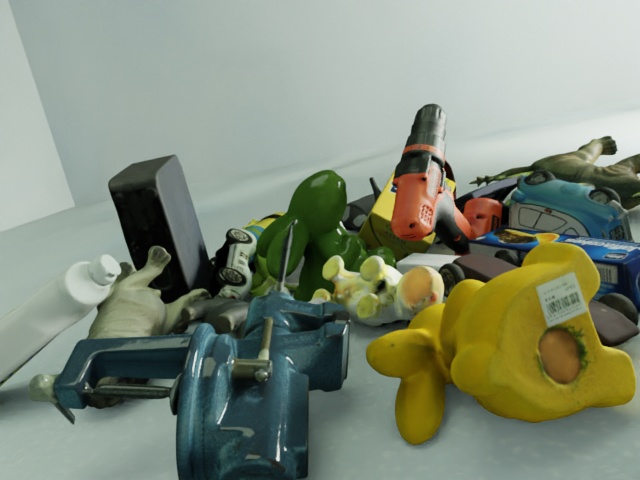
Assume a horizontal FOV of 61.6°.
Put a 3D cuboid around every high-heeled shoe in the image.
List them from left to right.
[{"bbox_3d":[0.098,-0.016,0.968,0.086,0.145,0.248,-18,-14,-12],"label":"high-heeled shoe"}]

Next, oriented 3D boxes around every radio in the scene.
[{"bbox_3d":[-0.219,0.003,0.771,0.073,0.229,0.131,-13,18,4],"label":"radio"}]

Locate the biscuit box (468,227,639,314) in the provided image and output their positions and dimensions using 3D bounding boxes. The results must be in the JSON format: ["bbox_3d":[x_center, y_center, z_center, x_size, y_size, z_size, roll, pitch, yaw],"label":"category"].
[{"bbox_3d":[0.258,0.029,0.589,0.063,0.059,0.203,-19,15,-26],"label":"biscuit box"}]

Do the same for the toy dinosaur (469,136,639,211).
[{"bbox_3d":[0.404,-0.097,0.890,0.199,0.105,0.471,-17,9,-5],"label":"toy dinosaur"}]

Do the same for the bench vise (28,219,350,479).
[{"bbox_3d":[-0.095,0.100,0.426,0.241,0.128,0.224,1,40,-1],"label":"bench vise"}]

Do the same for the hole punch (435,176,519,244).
[{"bbox_3d":[0.253,-0.044,0.840,0.142,0.092,0.116,-22,13,-23],"label":"hole punch"}]

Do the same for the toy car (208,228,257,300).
[{"bbox_3d":[-0.127,0.049,0.761,0.056,0.073,0.202,28,23,-17],"label":"toy car"}]

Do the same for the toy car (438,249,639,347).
[{"bbox_3d":[0.202,0.059,0.520,0.089,0.053,0.202,-9,21,-25],"label":"toy car"}]

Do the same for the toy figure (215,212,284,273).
[{"bbox_3d":[-0.105,0.006,0.963,0.089,0.082,0.180,-9,12,28],"label":"toy figure"}]

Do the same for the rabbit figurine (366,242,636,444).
[{"bbox_3d":[0.120,0.090,0.419,0.162,0.121,0.173,-27,4,-18],"label":"rabbit figurine"}]

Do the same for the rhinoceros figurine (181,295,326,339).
[{"bbox_3d":[-0.067,0.100,0.586,0.190,0.073,0.112,-1,9,41],"label":"rhinoceros figurine"}]

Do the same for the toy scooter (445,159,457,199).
[{"bbox_3d":[0.199,-0.087,0.957,0.075,0.135,0.184,-1,19,33],"label":"toy scooter"}]

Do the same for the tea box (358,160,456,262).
[{"bbox_3d":[0.131,-0.043,0.803,0.098,0.068,0.170,28,44,3],"label":"tea box"}]

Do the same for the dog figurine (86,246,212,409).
[{"bbox_3d":[-0.240,0.119,0.627,0.172,0.121,0.190,-44,10,40],"label":"dog figurine"}]

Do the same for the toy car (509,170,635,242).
[{"bbox_3d":[0.298,-0.014,0.678,0.103,0.109,0.162,-39,33,-13],"label":"toy car"}]

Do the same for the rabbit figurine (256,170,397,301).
[{"bbox_3d":[-0.001,-0.002,0.689,0.159,0.170,0.121,-20,21,-12],"label":"rabbit figurine"}]

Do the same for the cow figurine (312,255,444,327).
[{"bbox_3d":[0.076,0.063,0.572,0.098,0.068,0.167,27,-17,-35],"label":"cow figurine"}]
